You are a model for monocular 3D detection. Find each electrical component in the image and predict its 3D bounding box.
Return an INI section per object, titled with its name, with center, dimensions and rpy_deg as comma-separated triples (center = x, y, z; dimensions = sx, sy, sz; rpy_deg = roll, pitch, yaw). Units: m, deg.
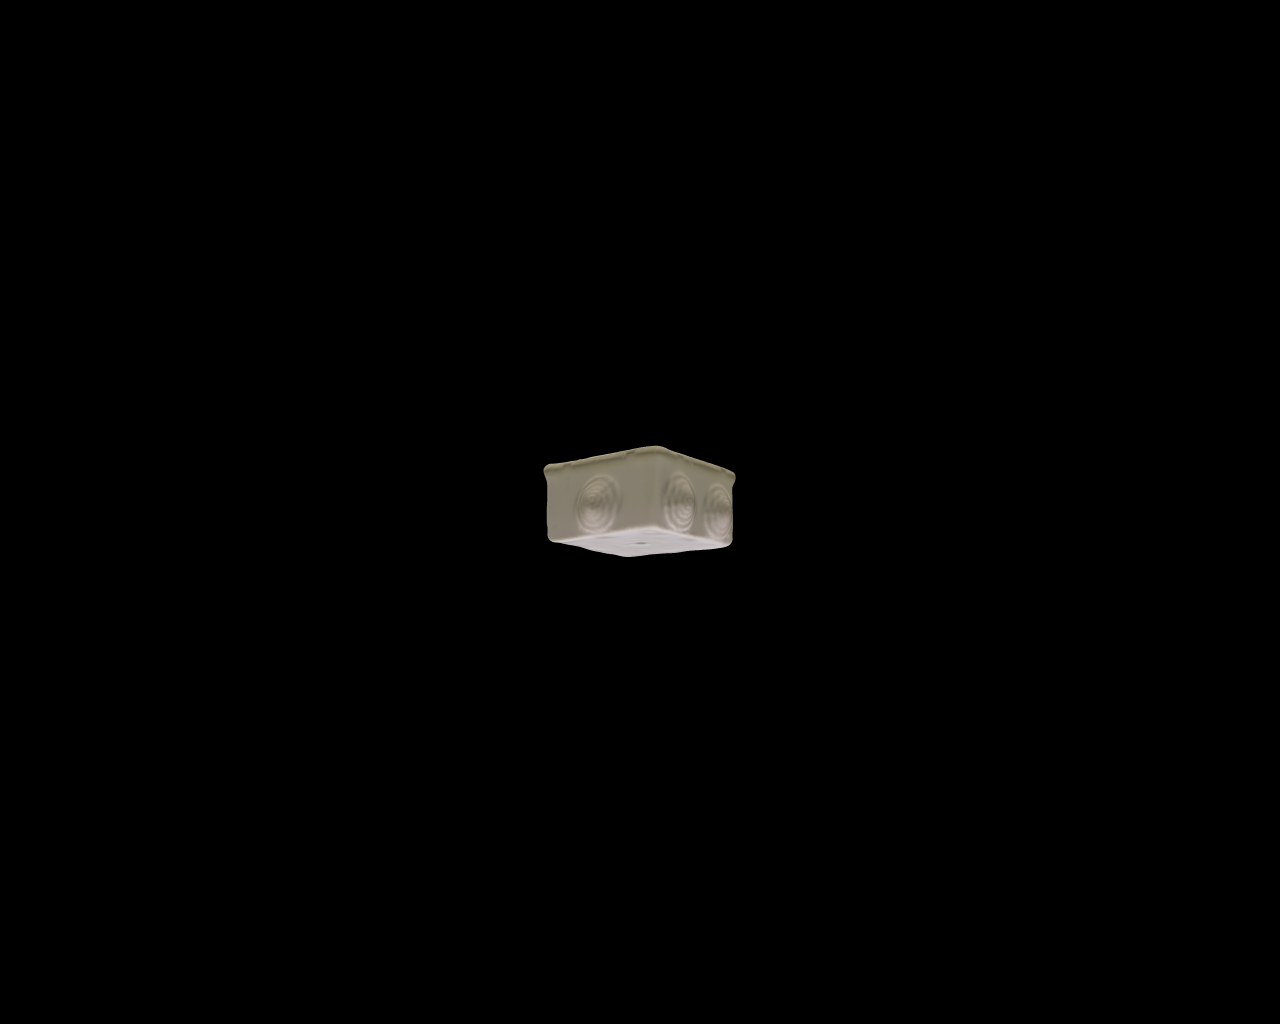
[electrical component]
center = 0.001, -0.003, 0.650
dimensions = 0.099, 0.048, 0.100
rpy_deg = -8, -14, 35
